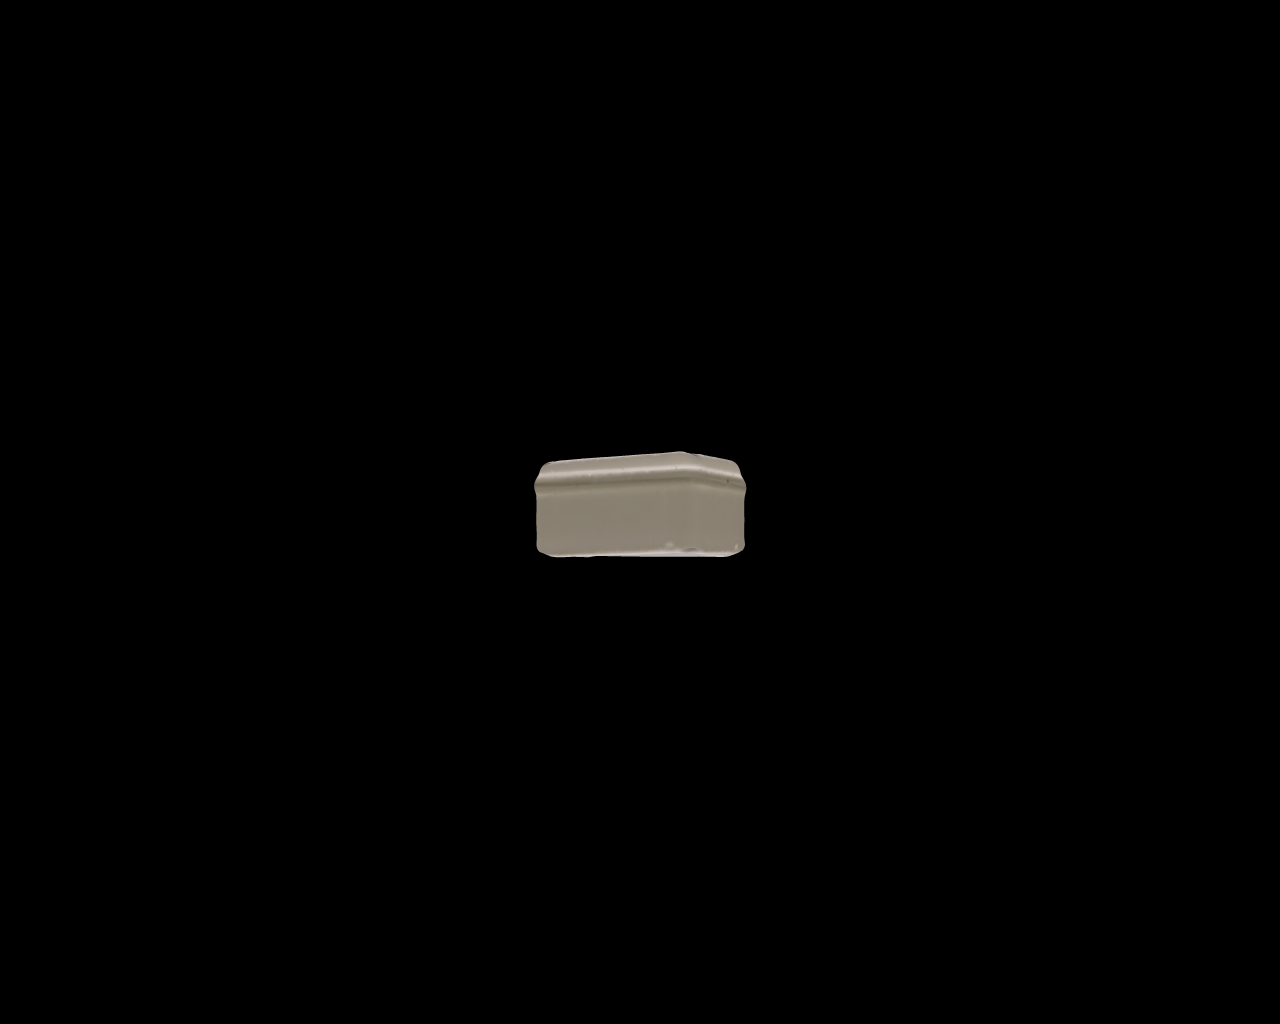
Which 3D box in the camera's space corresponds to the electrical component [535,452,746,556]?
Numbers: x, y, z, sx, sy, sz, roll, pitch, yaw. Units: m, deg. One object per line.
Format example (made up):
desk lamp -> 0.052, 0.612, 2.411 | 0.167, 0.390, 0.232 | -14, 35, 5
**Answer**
electrical component -> 0.001, -0.003, 0.650 | 0.113, 0.057, 0.078 | -2, -3, 27
